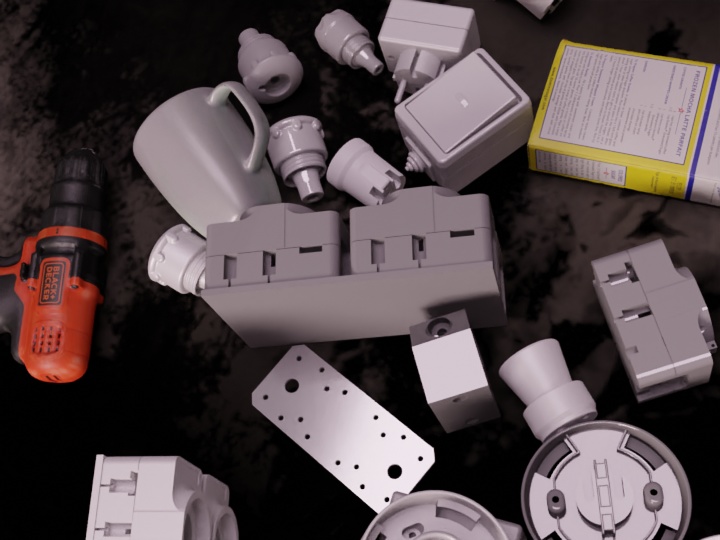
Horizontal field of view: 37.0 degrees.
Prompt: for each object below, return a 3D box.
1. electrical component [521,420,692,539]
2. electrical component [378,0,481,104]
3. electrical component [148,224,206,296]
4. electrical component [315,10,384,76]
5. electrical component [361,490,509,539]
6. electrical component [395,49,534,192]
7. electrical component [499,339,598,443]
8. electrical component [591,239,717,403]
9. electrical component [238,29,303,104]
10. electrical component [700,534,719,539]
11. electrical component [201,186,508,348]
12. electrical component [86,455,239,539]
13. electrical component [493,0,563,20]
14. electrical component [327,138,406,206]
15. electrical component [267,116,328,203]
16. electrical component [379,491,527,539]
[{"bbox_3d":[0.149,0.141,0.655,0.099,0.064,0.099,-5,67,11],"label":"electrical component"},{"bbox_3d":[0.048,-0.157,0.813,0.066,0.047,0.076,13,71,18],"label":"electrical component"},{"bbox_3d":[-0.121,-0.001,0.790,0.062,0.048,0.048,30,77,15],"label":"electrical component"},{"bbox_3d":[-0.005,-0.174,0.840,0.035,0.035,0.061,-42,67,-6],"label":"electrical component"},{"bbox_3d":[0.041,0.179,0.624,0.099,0.064,0.099,1,62,-1],"label":"electrical component"},{"bbox_3d":[0.071,-0.105,0.778,0.096,0.061,0.061,-36,65,-3],"label":"electrical component"},{"bbox_3d":[0.123,0.079,0.698,0.045,0.045,0.055,-28,65,0],"label":"electrical component"},{"bbox_3d":[0.193,0.032,0.699,0.056,0.050,0.089,-18,64,6],"label":"electrical component"},{"bbox_3d":[-0.076,-0.165,0.848,0.048,0.048,0.062,-30,57,-1],"label":"electrical component"},{"bbox_3d":[0.217,0.203,0.616,0.108,0.060,0.108,-5,66,11],"label":"electrical component"},{"bbox_3d":[0.000,0.000,0.726,0.186,0.105,0.060,-6,67,11],"label":"electrical component"},{"bbox_3d":[-0.124,0.217,0.664,0.060,0.105,0.186,-3,67,12],"label":"electrical component"},{"bbox_3d":[0.130,-0.227,0.812,0.064,0.081,0.042,41,81,2],"label":"electrical component"},{"bbox_3d":[0.005,-0.068,0.791,0.046,0.040,0.040,38,80,18],"label":"electrical component"},{"bbox_3d":[-0.044,-0.081,0.805,0.048,0.048,0.062,-20,71,4],"label":"electrical component"},{"bbox_3d":[0.053,0.188,0.668,0.083,0.047,0.075,12,72,17],"label":"electrical component"}]
